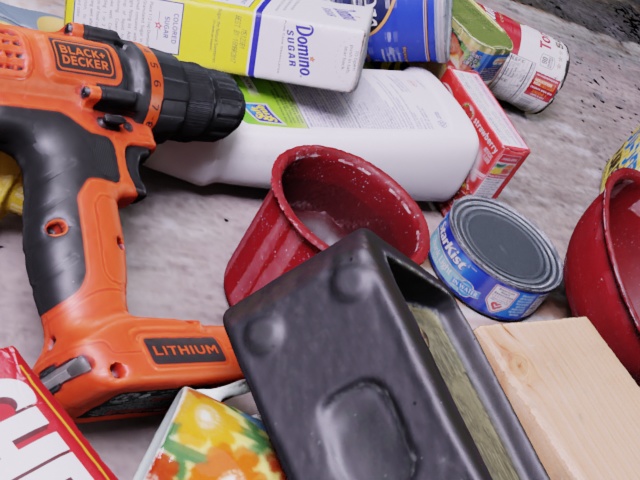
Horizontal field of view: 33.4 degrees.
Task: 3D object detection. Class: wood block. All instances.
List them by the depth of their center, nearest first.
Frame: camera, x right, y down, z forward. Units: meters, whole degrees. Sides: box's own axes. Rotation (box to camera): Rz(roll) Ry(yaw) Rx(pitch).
[{"bbox_3d":[0.134,0.145,0.508,0.090,0.090,0.206,-1,47,-39],"label":"wood block"}]

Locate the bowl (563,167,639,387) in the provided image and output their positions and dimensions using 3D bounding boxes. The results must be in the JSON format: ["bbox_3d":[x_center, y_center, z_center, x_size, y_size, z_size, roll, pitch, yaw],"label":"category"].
[{"bbox_3d":[0.207,0.036,0.696,0.161,0.055,0.162,29,48,-38],"label":"bowl"}]

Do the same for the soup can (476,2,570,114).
[{"bbox_3d":[0.148,-0.153,0.892,0.102,0.069,0.068,19,37,-19],"label":"soup can"}]

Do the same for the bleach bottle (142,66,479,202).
[{"bbox_3d":[-0.024,-0.073,0.672,0.250,0.068,0.103,1,39,-32],"label":"bleach bottle"}]

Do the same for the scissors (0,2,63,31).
[{"bbox_3d":[-0.205,-0.151,0.664,0.202,0.016,0.096,48,36,20],"label":"scissors"}]

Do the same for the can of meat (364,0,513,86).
[{"bbox_3d":[0.089,-0.146,0.824,0.057,0.084,0.102,-14,57,-46],"label":"can of meat"}]

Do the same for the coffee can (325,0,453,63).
[{"bbox_3d":[0.020,-0.174,0.740,0.140,0.103,0.102,1,36,10],"label":"coffee can"}]

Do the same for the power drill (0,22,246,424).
[{"bbox_3d":[-0.088,-0.012,0.505,0.184,0.057,0.188,1,64,-47],"label":"power drill"}]

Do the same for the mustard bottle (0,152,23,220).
[{"bbox_3d":[-0.213,-0.062,0.514,0.191,0.058,0.096,30,48,-6],"label":"mustard bottle"}]

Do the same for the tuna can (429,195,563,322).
[{"bbox_3d":[0.114,0.012,0.699,0.086,0.034,0.086,20,37,-17],"label":"tuna can"}]

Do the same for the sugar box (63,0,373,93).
[{"bbox_3d":[-0.058,-0.131,0.654,0.176,0.048,0.093,13,21,2],"label":"sugar box"}]

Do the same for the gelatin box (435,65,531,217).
[{"bbox_3d":[0.099,-0.066,0.746,0.030,0.073,0.089,4,45,-34],"label":"gelatin box"}]

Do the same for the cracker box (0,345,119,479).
[{"bbox_3d":[-0.142,0.137,0.321,0.164,0.072,0.213,47,37,18],"label":"cracker box"}]

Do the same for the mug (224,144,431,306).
[{"bbox_3d":[-0.004,0.001,0.581,0.093,0.082,0.117,9,42,-30],"label":"mug"}]
